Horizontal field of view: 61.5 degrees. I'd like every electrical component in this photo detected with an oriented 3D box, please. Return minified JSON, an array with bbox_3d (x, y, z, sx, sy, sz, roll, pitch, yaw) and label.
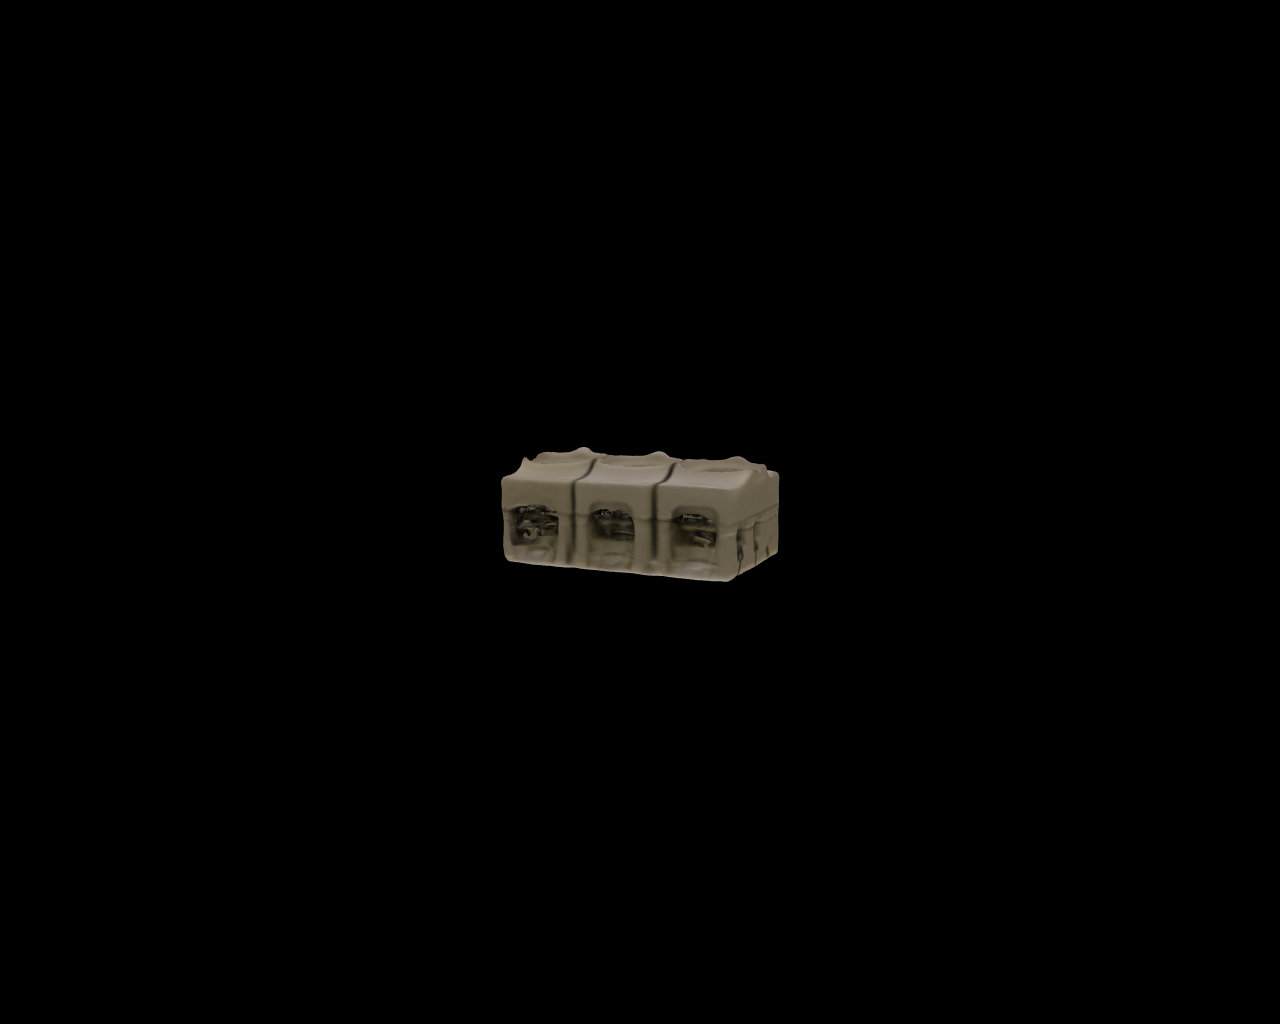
[{"bbox_3d":[0.001,-0.003,0.650,0.150,0.061,0.089,5,12,24],"label":"electrical component"}]
